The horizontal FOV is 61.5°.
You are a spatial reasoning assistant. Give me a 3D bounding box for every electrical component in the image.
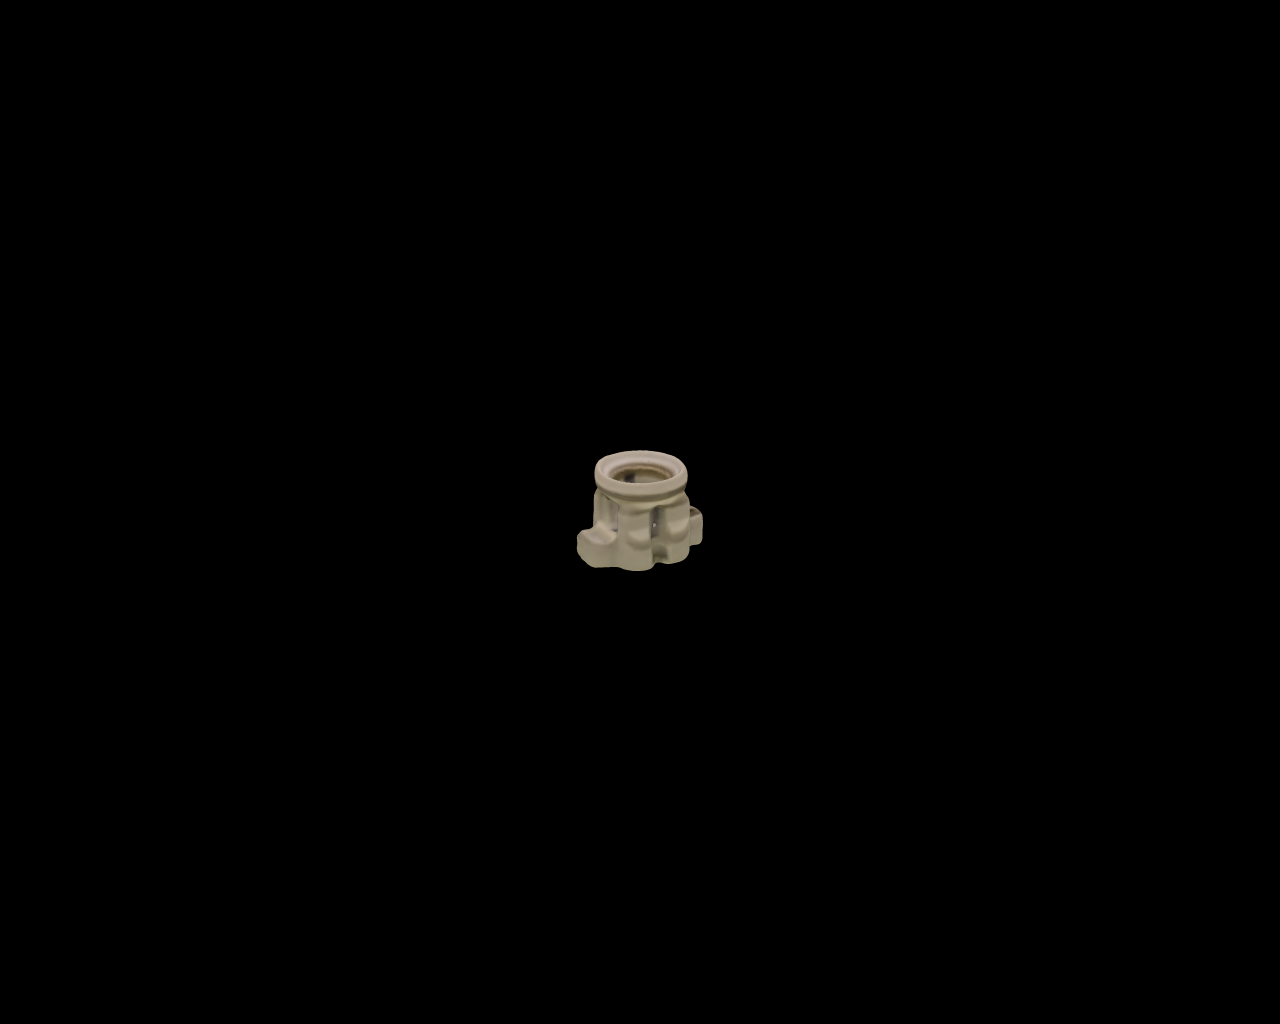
[{"bbox_3d":[0.001,-0.003,0.650,0.078,0.056,0.058,-12,28,-25],"label":"electrical component"}]
